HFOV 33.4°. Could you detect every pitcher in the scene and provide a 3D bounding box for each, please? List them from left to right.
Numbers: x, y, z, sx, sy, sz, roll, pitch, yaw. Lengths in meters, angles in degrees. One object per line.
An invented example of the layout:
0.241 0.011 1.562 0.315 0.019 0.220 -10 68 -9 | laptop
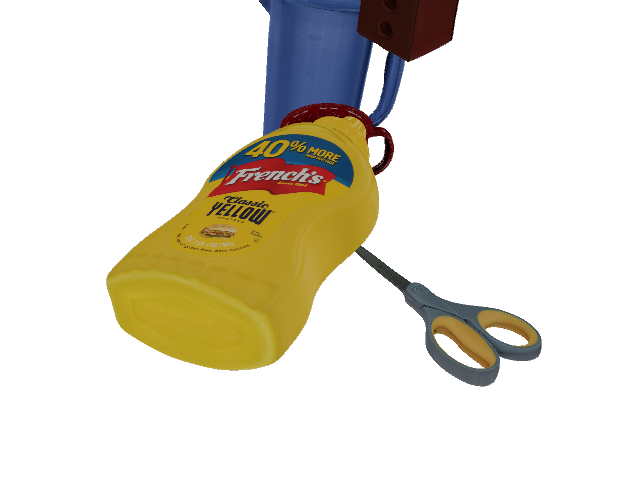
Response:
0.003 -0.181 1.299 0.144 0.243 0.149 -5 28 -25 | pitcher

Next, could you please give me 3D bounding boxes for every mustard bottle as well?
-0.022 -0.013 0.571 0.096 0.058 0.191 9 38 27 | mustard bottle

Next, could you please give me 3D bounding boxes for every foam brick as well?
0.064 -0.176 0.750 0.053 0.078 0.051 35 50 28 | foam brick

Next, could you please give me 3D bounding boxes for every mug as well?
0.018 -0.084 1.083 0.117 0.081 0.093 -12 39 -13 | mug

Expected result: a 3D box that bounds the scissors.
0.096 0.045 0.825 0.096 0.016 0.202 -4 31 -19 | scissors
